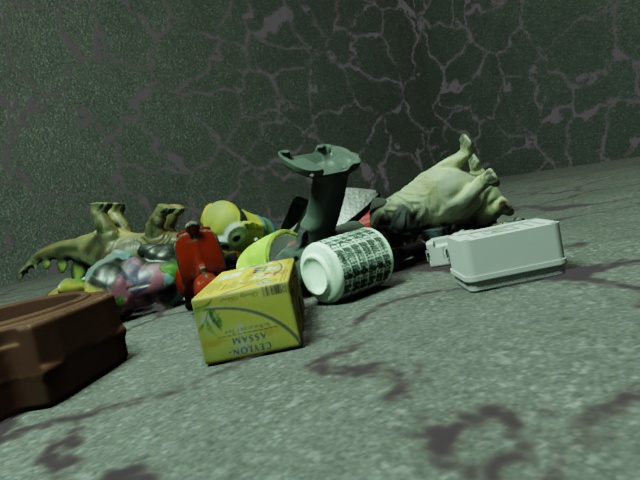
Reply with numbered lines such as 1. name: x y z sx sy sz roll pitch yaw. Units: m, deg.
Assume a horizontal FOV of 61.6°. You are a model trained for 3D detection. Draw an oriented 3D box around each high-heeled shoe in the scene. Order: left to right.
1. high-heeled shoe: -0.002 -0.003 0.916 0.249 0.086 0.145 -19 -30 10

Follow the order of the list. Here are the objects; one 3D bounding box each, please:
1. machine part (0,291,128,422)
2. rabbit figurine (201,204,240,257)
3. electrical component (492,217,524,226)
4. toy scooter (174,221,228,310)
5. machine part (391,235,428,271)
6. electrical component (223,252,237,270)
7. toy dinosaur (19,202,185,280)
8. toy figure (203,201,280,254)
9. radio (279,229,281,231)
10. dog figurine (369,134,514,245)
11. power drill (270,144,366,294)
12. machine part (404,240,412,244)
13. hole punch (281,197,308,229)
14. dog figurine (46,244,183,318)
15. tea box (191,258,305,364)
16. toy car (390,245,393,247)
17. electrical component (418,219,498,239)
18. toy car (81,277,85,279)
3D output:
1. machine part: -0.326 0.116 0.557 0.201 0.087 0.201 -10 7 13
2. rabbit figurine: -0.189 0.012 1.162 0.162 0.122 0.173 2 -31 -14
3. electrical component: 0.268 -0.003 0.751 0.102 0.045 0.078 -16 6 -39
4. toy scooter: -0.175 0.039 0.782 0.075 0.135 0.184 -15 5 -17
5. machine part: 0.117 0.025 0.840 0.139 0.039 0.084 -18 0 -38
6. electrical component: -0.181 0.057 0.925 0.048 0.074 0.119 -14 10 -35
7. toy dinosaur: -0.414 0.021 1.083 0.472 0.198 0.105 1 0 18
8. toy figure: -0.137 -0.014 0.970 0.089 0.082 0.180 40 12 29
9. radio: 0.020 -0.007 1.172 0.230 0.073 0.131 -11 5 14
10. dog figurine: 0.181 -0.046 0.829 0.190 0.172 0.121 -33 44 14
11. power drill: -0.018 -0.016 0.723 0.232 0.207 0.086 -18 32 -35
12. machine part: 0.182 -0.034 1.099 0.079 0.079 0.243 -11 4 3
13. hole punch: -0.013 -0.010 1.050 0.142 0.115 0.092 25 -1 40
14. dog figurine: -0.315 0.080 0.838 0.192 0.108 0.219 -8 10 9
15. tea box: -0.069 0.070 0.583 0.098 0.068 0.169 -12 6 2
16. toy car: 0.086 0.001 0.910 0.202 0.053 0.089 -25 -1 2
17. electrical component: 0.232 -0.020 0.941 0.134 0.058 0.115 -16 5 -36
18. toy car: -0.341 0.084 0.982 0.202 0.073 0.056 -11 8 0
